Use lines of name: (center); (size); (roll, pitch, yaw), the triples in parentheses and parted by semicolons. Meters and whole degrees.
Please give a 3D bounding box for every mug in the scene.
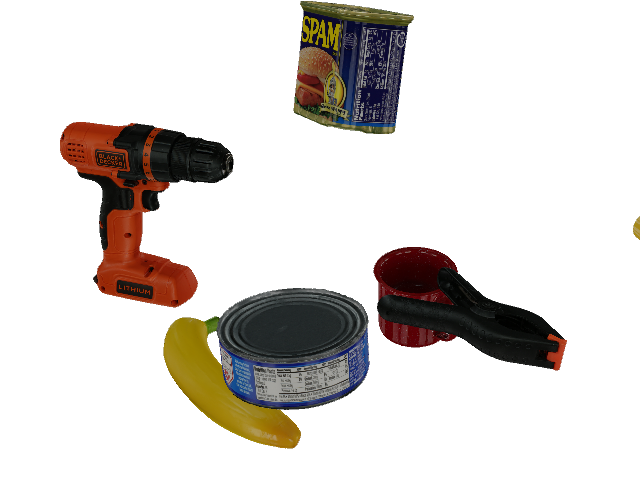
mug: (0.114, 0.071, 1.198); (0.093, 0.081, 0.117); (-26, 41, -31)

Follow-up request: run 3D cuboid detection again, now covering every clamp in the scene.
clamp: (0.151, 0.070, 0.994); (0.172, 0.039, 0.120); (21, 32, 23)

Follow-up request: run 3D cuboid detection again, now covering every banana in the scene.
banana: (-0.082, 0.106, 0.849); (0.069, 0.037, 0.198); (-9, 29, -22)

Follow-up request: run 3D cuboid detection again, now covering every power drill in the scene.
power drill: (-0.170, -0.027, 1.083); (0.185, 0.188, 0.057); (10, 29, 20)

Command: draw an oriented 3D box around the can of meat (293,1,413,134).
can of meat: (0.020, -0.127, 0.777); (0.057, 0.084, 0.102); (-1, 16, -24)

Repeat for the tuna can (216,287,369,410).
tuna can: (-0.015, 0.060, 0.607); (0.086, 0.034, 0.086); (-4, 23, 1)

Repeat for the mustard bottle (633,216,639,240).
mustard bottle: (0.264, 0.028, 0.647); (0.096, 0.058, 0.192); (-21, 33, -22)
